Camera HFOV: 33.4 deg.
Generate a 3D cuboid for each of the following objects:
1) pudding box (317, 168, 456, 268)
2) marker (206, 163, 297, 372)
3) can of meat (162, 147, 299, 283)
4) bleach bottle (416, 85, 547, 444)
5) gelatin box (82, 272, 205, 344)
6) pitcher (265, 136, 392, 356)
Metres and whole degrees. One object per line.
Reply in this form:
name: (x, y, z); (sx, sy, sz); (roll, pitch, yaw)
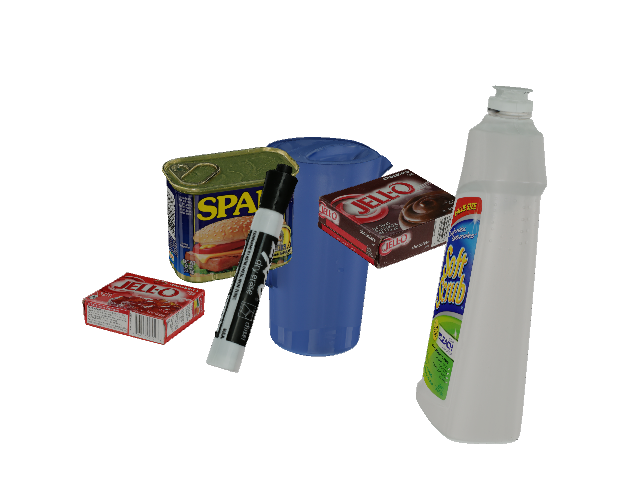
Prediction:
pudding box: (0.067, -0.022, 0.989); (0.113, 0.039, 0.090); (-17, 37, -35)
marker: (-0.037, 0.014, 0.603); (0.020, 0.121, 0.020); (16, -9, 2)
can of meat: (-0.070, -0.020, 0.832); (0.102, 0.084, 0.057); (-9, 31, -21)
bleach bottle: (0.121, 0.014, 0.775); (0.068, 0.251, 0.102); (3, 13, -10)
gelatin box: (-0.163, 0.061, 0.990); (0.089, 0.030, 0.073); (12, 23, 22)
pitcher: (-0.012, 0.007, 1.236); (0.149, 0.243, 0.144); (11, 19, 24)
